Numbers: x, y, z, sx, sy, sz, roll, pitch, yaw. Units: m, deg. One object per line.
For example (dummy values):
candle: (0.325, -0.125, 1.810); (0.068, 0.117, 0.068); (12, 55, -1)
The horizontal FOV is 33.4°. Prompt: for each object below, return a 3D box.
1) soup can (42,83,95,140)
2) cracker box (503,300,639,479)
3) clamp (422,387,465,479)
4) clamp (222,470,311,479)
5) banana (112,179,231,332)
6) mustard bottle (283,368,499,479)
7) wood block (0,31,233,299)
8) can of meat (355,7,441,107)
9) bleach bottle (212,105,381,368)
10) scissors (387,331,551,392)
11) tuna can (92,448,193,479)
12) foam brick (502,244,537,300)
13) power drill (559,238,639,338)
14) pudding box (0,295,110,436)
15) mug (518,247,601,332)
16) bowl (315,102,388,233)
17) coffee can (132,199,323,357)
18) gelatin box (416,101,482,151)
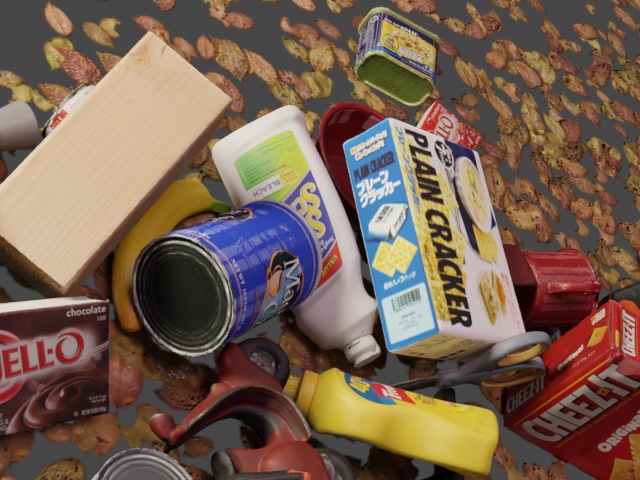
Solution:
soup can: (-0.189, -0.084, 0.957); (0.102, 0.069, 0.068); (40, 42, -2)
cracker box: (0.315, 0.173, 1.054); (0.213, 0.164, 0.072); (30, 42, -14)
clamp: (0.121, 0.230, 0.956); (0.165, 0.036, 0.209); (44, 45, 17)
clamp: (-0.070, 0.233, 0.763); (0.171, 0.039, 0.120); (-28, 105, -24)
banana: (-0.141, -0.001, 0.948); (0.069, 0.037, 0.197); (38, 42, -5)
mustard bottle: (0.054, 0.153, 0.924); (0.191, 0.058, 0.096); (15, 5, 2)
wood block: (-0.176, -0.056, 0.867); (0.091, 0.090, 0.206); (39, 69, -3)
can of meat: (0.093, -0.220, 1.288); (0.102, 0.058, 0.084); (25, 47, -18)
bleach bottle: (-0.007, 0.001, 1.009); (0.102, 0.068, 0.251); (-28, 72, -3)
scissors: (0.130, 0.117, 0.985); (0.201, 0.096, 0.016); (-1, 53, -25)
tuna can: (-0.133, 0.201, 0.792); (0.086, 0.034, 0.086); (20, 47, -23)
foam brick: (0.176, 0.044, 1.119); (0.052, 0.078, 0.051); (2, 57, -36)
power drill: (0.355, 0.098, 1.129); (0.057, 0.188, 0.184); (-3, 57, -40)
pudding box: (-0.211, 0.091, 0.786); (0.113, 0.039, 0.090); (-6, 103, -42)
mug: (0.246, 0.053, 1.142); (0.081, 0.117, 0.093); (1, 87, -31)
bowl: (0.046, -0.063, 1.115); (0.161, 0.055, 0.162); (26, 46, -30)
coffee can: (-0.076, 0.029, 0.906); (0.103, 0.103, 0.140); (51, 32, 9)
gelatin box: (0.146, -0.114, 1.260); (0.073, 0.030, 0.089); (38, 42, -5)
